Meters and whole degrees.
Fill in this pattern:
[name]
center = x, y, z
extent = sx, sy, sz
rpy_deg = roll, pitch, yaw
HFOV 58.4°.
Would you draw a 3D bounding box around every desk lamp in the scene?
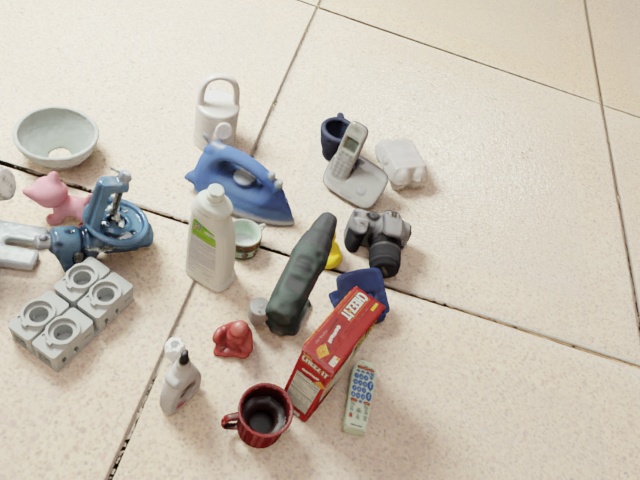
[desk lamp]
center = -0.608, -0.058, 1.008
extent = 0.203, 0.213, 0.118
rpy_deg = 8, 52, -10

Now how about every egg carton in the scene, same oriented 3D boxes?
[egg carton]
center = 0.202, -0.195, 1.449
extent = 0.107, 0.069, 0.150
rpy_deg = -9, 57, -23

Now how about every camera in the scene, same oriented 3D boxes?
[camera]
center = 0.130, 0.005, 1.253
extent = 0.143, 0.101, 0.137
rpy_deg = 12, 51, -7

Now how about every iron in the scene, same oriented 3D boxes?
[iron]
center = -0.158, -0.132, 1.246
extent = 0.258, 0.141, 0.119
rpy_deg = 26, 51, 4

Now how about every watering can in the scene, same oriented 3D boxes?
[watering can]
center = -0.231, -0.295, 1.315
extent = 0.101, 0.194, 0.172
rpy_deg = -24, 63, -30

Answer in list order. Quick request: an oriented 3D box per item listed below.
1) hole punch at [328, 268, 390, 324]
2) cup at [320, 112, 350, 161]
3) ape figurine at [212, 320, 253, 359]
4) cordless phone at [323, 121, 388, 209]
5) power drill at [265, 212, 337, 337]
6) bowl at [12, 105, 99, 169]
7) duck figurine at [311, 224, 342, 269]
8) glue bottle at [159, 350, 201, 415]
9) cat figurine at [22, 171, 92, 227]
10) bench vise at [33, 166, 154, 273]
[hole punch]
center = 0.086, 0.119, 1.159
extent = 0.109, 0.091, 0.101
rpy_deg = -11, 57, -23
[cup]
center = 0.039, -0.253, 1.428
extent = 0.092, 0.095, 0.117
rpy_deg = 11, 51, -8
[ape figurine]
center = -0.152, 0.176, 1.043
extent = 0.077, 0.092, 0.076
rpy_deg = 40, 53, 15
[cordless phone]
center = 0.096, -0.175, 1.326
extent = 0.147, 0.185, 0.094
rpy_deg = 30, 51, 8
[power drill]
center = -0.041, 0.081, 1.074
extent = 0.075, 0.208, 0.230
rpy_deg = 24, 51, 3
[bowl]
center = -0.559, -0.207, 1.227
extent = 0.167, 0.074, 0.167
rpy_deg = 8, 52, -10
[duck figurine]
center = 0.011, 0.004, 1.228
extent = 0.078, 0.086, 0.104
rpy_deg = -28, 65, -32
[glue bottle]
center = -0.225, 0.223, 0.933
extent = 0.037, 0.173, 0.078
rpy_deg = 34, 52, 11
[cat figurine]
center = -0.503, -0.082, 1.120
extent = 0.128, 0.117, 0.067
rpy_deg = 10, 51, -9
[bench vise]
center = -0.402, -0.028, 1.042
extent = 0.121, 0.219, 0.208
rpy_deg = 41, 53, 16
